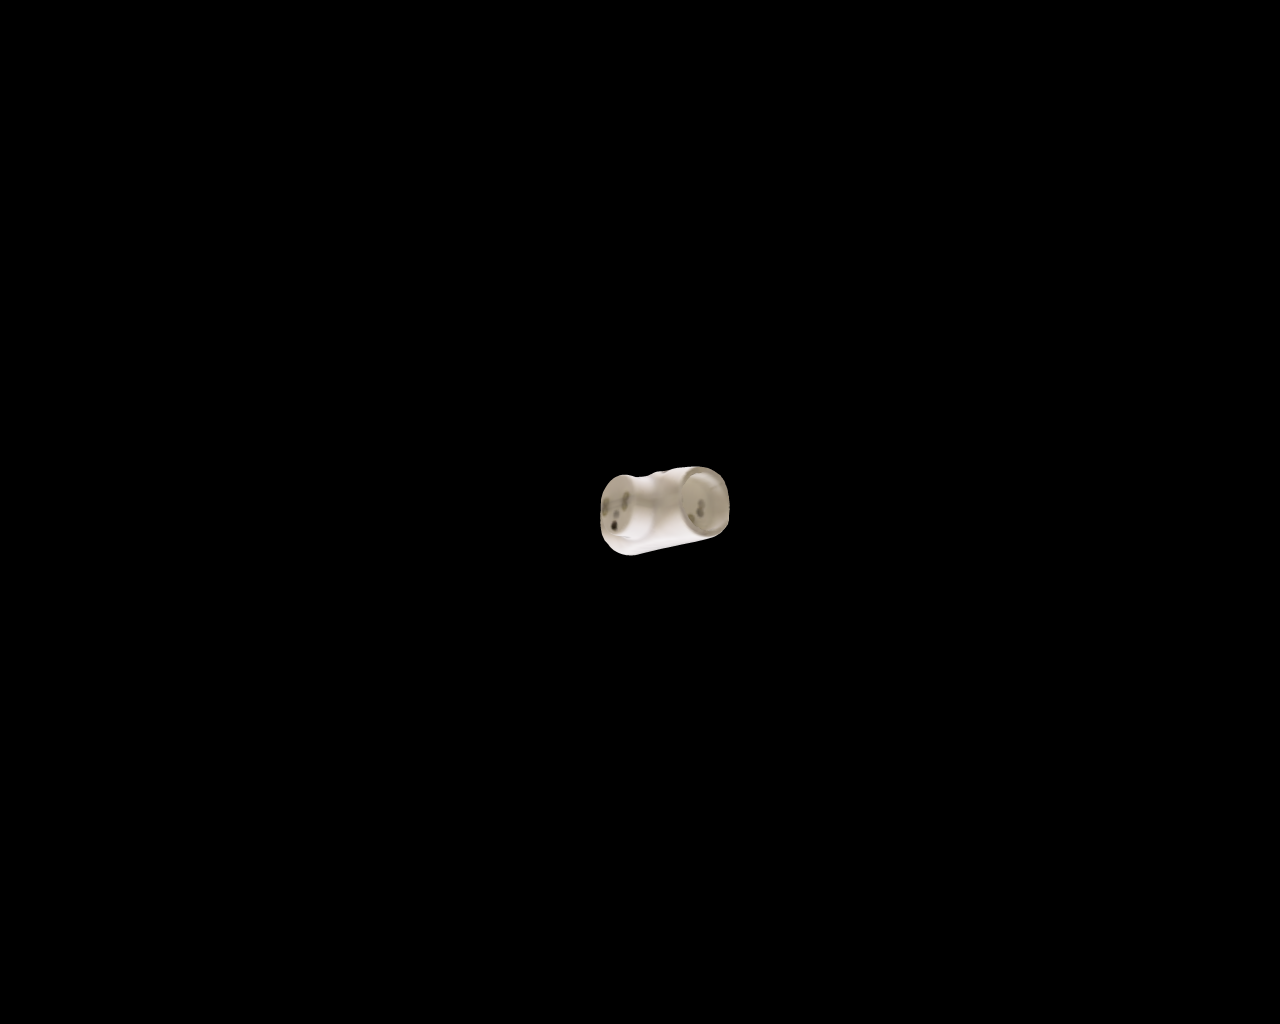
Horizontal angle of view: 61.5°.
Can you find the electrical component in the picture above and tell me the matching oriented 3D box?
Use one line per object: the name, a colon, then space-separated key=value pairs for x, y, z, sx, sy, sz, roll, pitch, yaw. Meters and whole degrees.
electrical component: x=0.001 y=-0.003 z=0.650 sx=0.079 sy=0.044 sz=0.077 roll=11 pitch=-17 yaw=-38
